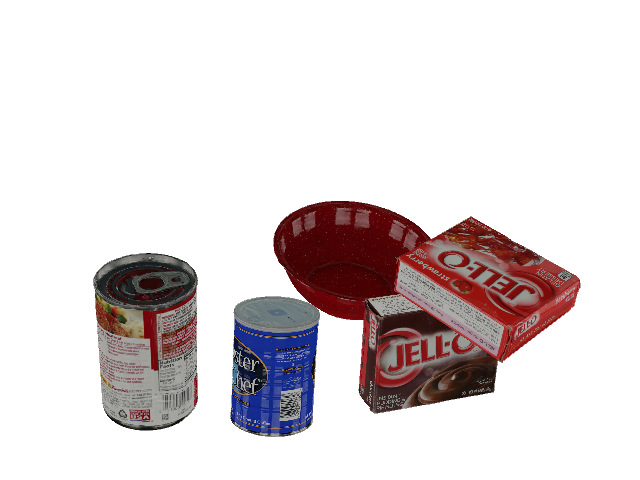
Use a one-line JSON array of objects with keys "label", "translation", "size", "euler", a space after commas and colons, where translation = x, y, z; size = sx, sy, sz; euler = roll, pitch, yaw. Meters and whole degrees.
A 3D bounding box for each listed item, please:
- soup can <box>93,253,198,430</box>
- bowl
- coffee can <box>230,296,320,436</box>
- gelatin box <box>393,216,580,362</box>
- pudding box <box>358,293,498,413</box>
[{"label": "soup can", "translation": [-0.117, 0.069, 0.725], "size": [0.068, 0.102, 0.068], "euler": [2, 29, -1]}, {"label": "bowl", "translation": [0.032, 0.028, 1.042], "size": [0.162, 0.055, 0.162], "euler": [5, 36, -4]}, {"label": "coffee can", "translation": [-0.056, 0.150, 1.286], "size": [0.103, 0.140, 0.103], "euler": [3, 17, -1]}, {"label": "gelatin box", "translation": [0.102, 0.027, 0.658], "size": [0.073, 0.030, 0.089], "euler": [-27, 47, -37]}, {"label": "pudding box", "translation": [0.089, 0.086, 0.863], "size": [0.113, 0.090, 0.039], "euler": [-8, 29, -20]}]
